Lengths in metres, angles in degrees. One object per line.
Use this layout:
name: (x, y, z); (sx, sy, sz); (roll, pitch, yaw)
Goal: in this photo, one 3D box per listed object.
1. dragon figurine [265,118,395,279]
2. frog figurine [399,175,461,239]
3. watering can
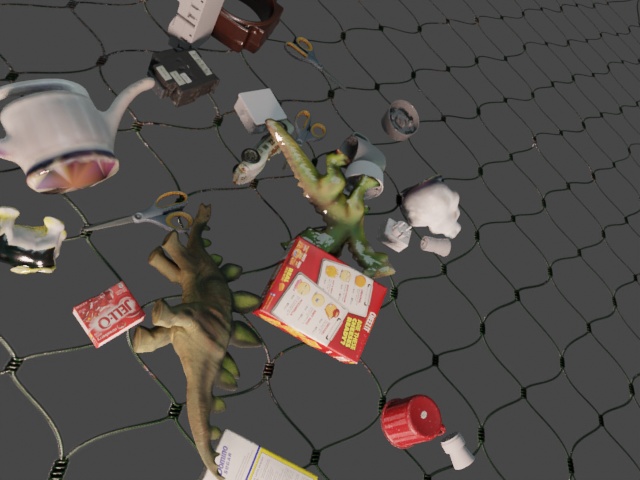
dragon figurine: (0.003, -0.055, 1.094); (0.408, 0.120, 0.247); (34, 61, -16)
frog figurine: (0.279, -0.069, 1.258); (0.138, 0.122, 0.160); (-27, 87, -4)
watering can: (-0.432, -0.205, 0.937); (0.351, 0.102, 0.226); (-21, 76, -36)
